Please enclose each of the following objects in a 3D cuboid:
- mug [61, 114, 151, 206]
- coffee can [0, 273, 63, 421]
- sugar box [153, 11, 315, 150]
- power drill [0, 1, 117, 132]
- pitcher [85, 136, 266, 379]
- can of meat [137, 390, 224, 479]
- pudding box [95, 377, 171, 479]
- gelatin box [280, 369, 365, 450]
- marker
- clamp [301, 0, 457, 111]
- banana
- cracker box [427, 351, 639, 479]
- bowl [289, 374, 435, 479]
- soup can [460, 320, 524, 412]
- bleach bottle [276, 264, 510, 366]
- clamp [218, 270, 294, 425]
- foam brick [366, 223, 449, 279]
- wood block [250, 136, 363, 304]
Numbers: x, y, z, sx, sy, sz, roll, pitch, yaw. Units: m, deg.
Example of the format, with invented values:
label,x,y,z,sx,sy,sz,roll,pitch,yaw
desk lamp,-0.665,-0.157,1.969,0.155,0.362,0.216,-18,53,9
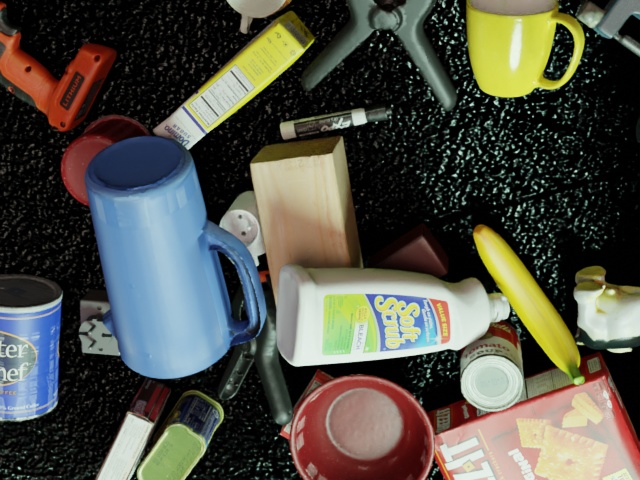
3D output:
label,x,y,z,sx,sy,sz,roll,pitch,yaw
mug,-0.218,-0.082,1.153,0.117,0.081,0.093,3,108,6
coffee can,-0.350,0.122,1.225,0.103,0.102,0.140,8,109,5
sugar box,-0.087,-0.161,1.106,0.176,0.093,0.048,-41,98,18
power drill,-0.315,-0.217,1.138,0.187,0.057,0.185,31,112,0
pitcher,-0.157,0.018,1.109,0.149,0.145,0.243,-24,133,-21
can of meat,-0.164,0.239,1.247,0.057,0.084,0.102,34,109,-4
pudding box,-0.219,0.229,1.248,0.039,0.090,0.114,24,109,-2
gelatin box,0.007,0.205,1.243,0.073,0.030,0.089,30,107,-2
marker,0.018,-0.127,1.141,0.121,0.020,0.020,-10,106,10
clamp,0.077,-0.221,1.068,0.164,0.036,0.210,13,130,-1
banana,0.227,0.065,1.150,0.037,0.069,0.198,-35,85,-2
cracker box,0.247,0.242,1.201,0.214,0.072,0.164,-22,103,14
bowl,0.049,0.217,1.193,0.162,0.055,0.162,2,104,7
soup can,0.186,0.135,1.159,0.068,0.102,0.068,3,108,8
bleach bottle,0.082,0.070,1.099,0.250,0.068,0.102,-3,108,-23
clamp,-0.079,0.119,1.211,0.120,0.039,0.171,0,93,42
foam brick,0.096,0.027,1.163,0.078,0.053,0.051,-34,100,17
wood block,-0.008,0.001,1.148,0.090,0.090,0.206,-7,107,10
